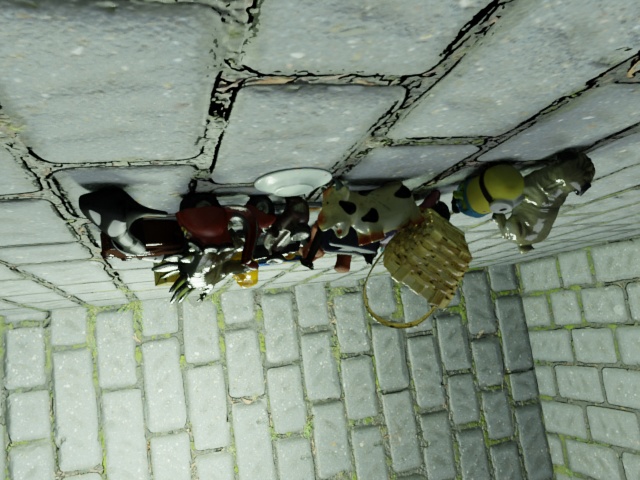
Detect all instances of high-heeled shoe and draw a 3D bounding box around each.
[{"bbox_3d":[-0.360,-0.025,0.902,0.145,0.086,0.249,4,161,-40],"label":"high-heeled shoe"}]

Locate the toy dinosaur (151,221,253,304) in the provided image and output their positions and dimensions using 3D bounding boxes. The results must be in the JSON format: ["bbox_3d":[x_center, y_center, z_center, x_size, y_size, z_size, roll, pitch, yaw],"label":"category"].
[{"bbox_3d":[-0.254,0.057,1.178,0.199,0.105,0.471,-27,163,-10],"label":"toy dinosaur"}]

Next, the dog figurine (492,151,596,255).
[{"bbox_3d":[0.425,-0.064,0.998,0.121,0.172,0.190,-16,-179,-19],"label":"dog figurine"}]

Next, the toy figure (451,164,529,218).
[{"bbox_3d":[0.310,-0.089,1.016,0.082,0.089,0.180,-37,-171,-13],"label":"toy figure"}]

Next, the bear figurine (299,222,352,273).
[{"bbox_3d":[-0.004,0.022,1.341,0.120,0.132,0.196,37,145,-22],"label":"bear figurine"}]

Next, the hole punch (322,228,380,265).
[{"bbox_3d":[0.065,-0.030,1.054,0.116,0.142,0.092,4,165,-3],"label":"hole punch"}]

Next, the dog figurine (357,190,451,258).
[{"bbox_3d":[0.175,-0.037,1.171,0.191,0.108,0.219,2,163,-33],"label":"dog figurine"}]

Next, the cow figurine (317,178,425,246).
[{"bbox_3d":[0.083,-0.058,0.973,0.195,0.127,0.085,-19,177,-26],"label":"cow figurine"}]

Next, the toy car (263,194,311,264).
[{"bbox_3d":[-0.073,-0.019,1.031,0.053,0.089,0.202,-1,160,-27],"label":"toy car"}]

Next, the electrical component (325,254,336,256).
[{"bbox_3d":[0.055,0.007,1.490,0.134,0.058,0.115,-10,169,18],"label":"electrical component"}]

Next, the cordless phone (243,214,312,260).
[{"bbox_3d":[-0.084,-0.015,1.240,0.147,0.088,0.184,-11,-178,14],"label":"cordless phone"}]

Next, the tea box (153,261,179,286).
[{"bbox_3d":[-0.357,0.072,1.446,0.068,0.098,0.169,-16,165,43],"label":"tea box"}]

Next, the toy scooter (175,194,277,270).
[{"bbox_3d":[-0.161,-0.012,0.950,0.184,0.135,0.075,-1,171,-27],"label":"toy scooter"}]

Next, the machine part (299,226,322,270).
[{"bbox_3d":[-0.002,-0.004,1.175,0.039,0.139,0.084,26,175,4],"label":"machine part"}]

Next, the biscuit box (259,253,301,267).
[{"bbox_3d":[-0.111,0.038,1.534,0.203,0.063,0.059,-6,170,-9],"label":"biscuit box"}]

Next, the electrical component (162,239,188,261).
[{"bbox_3d":[-0.324,0.024,1.319,0.119,0.047,0.074,-13,170,30],"label":"electrical component"}]

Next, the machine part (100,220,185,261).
[{"bbox_3d":[-0.370,0.002,1.126,0.179,0.056,0.179,-8,171,-1],"label":"machine part"}]

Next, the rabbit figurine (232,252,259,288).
[{"bbox_3d":[-0.248,0.062,1.395,0.173,0.122,0.162,-5,166,-8],"label":"rabbit figurine"}]

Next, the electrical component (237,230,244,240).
[{"bbox_3d":[-0.186,-0.009,1.309,0.094,0.021,0.063,-4,171,-24],"label":"electrical component"}]

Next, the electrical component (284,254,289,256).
[{"bbox_3d":[-0.102,0.012,1.357,0.045,0.078,0.102,29,159,-29],"label":"electrical component"}]
